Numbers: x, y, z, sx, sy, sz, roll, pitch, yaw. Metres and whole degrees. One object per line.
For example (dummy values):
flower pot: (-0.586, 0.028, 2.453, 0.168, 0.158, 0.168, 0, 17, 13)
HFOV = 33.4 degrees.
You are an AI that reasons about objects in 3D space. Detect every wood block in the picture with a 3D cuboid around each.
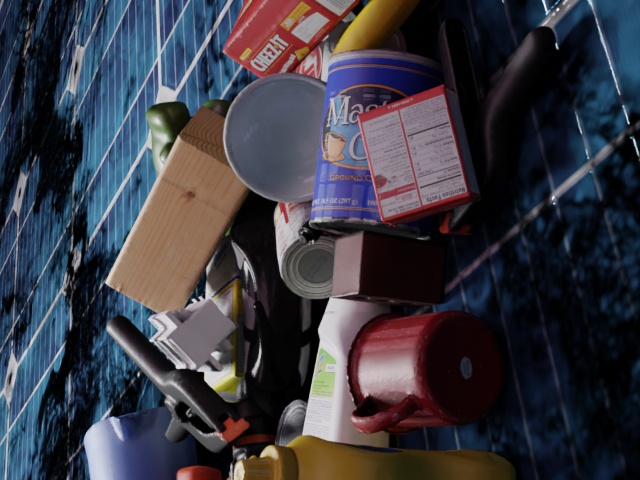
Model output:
wood block: (-0.142, -0.026, 1.152, 0.206, 0.091, 0.090, -58, 5, 31)

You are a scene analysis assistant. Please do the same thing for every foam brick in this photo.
foam brick: (0.055, 0.025, 0.866, 0.053, 0.078, 0.051, 163, 113, -64)

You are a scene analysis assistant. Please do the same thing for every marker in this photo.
marker: (0.018, -0.035, 0.943, 0.121, 0.020, 0.020, -46, 3, -37)

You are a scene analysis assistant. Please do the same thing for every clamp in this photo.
clamp: (0.125, -0.087, 0.807, 0.120, 0.039, 0.171, 10, 98, 63)
clamp: (-0.133, 0.170, 1.081, 0.210, 0.036, 0.164, 22, 141, 49)

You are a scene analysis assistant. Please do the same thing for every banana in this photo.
banana: (0.072, -0.228, 0.924, 0.197, 0.037, 0.070, -62, 25, -10)

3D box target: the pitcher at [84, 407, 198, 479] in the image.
pitcher: (-0.191, 0.329, 1.227, 0.145, 0.149, 0.243, -41, 47, 32)

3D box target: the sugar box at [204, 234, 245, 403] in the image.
sugar box: (-0.093, 0.083, 1.188, 0.093, 0.048, 0.176, -39, 43, 53)

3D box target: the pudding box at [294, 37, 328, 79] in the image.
pudding box: (0.003, -0.131, 1.064, 0.090, 0.039, 0.113, -32, 59, 56)

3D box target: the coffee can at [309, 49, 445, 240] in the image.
coffee can: (0.049, -0.075, 0.883, 0.103, 0.102, 0.140, -5, 76, 64)

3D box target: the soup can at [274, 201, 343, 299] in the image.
soup can: (-0.006, 0.001, 0.986, 0.102, 0.068, 0.069, -101, 30, -62)

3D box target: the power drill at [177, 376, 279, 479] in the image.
power drill: (-0.093, 0.248, 1.113, 0.188, 0.057, 0.184, -45, 42, 51)

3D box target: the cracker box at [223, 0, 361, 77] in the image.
cracker box: (0.000, -0.270, 0.995, 0.164, 0.072, 0.213, -40, 27, 44)

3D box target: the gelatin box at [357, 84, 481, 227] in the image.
gelatin box: (0.074, -0.062, 0.799, 0.073, 0.030, 0.089, -17, 79, 25)

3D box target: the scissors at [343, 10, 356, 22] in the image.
scissors: (0.028, -0.255, 1.091, 0.202, 0.016, 0.096, 37, 110, 55)

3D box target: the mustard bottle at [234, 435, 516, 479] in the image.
mustard bottle: (0.032, 0.167, 0.730, 0.096, 0.191, 0.058, -26, 58, 60)

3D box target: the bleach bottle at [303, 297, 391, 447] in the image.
bleach bottle: (0.025, 0.143, 0.903, 0.103, 0.068, 0.251, 168, 112, -66)

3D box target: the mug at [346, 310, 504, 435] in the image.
mug: (0.071, 0.101, 0.774, 0.082, 0.117, 0.093, -17, 104, 56)

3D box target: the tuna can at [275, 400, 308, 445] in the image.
tuna can: (-0.009, 0.192, 0.989, 0.086, 0.033, 0.086, -33, 52, 57)
